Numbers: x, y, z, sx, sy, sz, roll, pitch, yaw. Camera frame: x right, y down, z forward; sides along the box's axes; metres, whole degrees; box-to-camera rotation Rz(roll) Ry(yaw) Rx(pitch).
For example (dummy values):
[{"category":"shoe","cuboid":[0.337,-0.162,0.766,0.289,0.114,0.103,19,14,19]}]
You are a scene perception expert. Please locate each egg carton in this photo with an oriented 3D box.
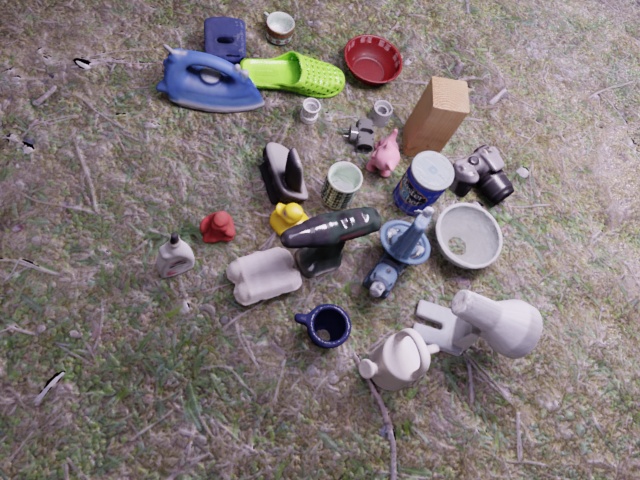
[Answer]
[{"category":"egg carton","cuboid":[-0.120,0.077,1.222,0.150,0.069,0.107,-17,71,-19]}]

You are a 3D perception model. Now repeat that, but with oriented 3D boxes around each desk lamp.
[{"category":"desk lamp","cuboid":[0.323,0.176,1.198,0.203,0.213,0.118,18,64,-4]}]

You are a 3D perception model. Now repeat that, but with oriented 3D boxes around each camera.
[{"category":"camera","cuboid":[0.413,-0.157,1.428,0.143,0.100,0.136,-28,75,-22]}]

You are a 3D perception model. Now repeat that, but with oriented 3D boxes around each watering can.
[{"category":"watering can","cuboid":[0.162,0.240,1.144,0.173,0.194,0.101,-36,78,-24]}]

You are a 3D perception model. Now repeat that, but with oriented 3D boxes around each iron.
[{"category":"iron","cuboid":[-0.252,-0.389,1.357,0.258,0.141,0.118,9,65,-9]}]

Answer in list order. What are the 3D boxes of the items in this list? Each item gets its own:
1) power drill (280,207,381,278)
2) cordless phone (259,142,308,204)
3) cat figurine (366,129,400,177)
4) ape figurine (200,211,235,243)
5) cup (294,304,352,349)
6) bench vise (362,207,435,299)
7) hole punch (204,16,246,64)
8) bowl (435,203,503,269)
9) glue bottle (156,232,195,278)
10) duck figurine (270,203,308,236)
[{"category":"power drill","cuboid":[0.011,0.004,1.206,0.230,0.208,0.075,-20,72,-20]},{"category":"cordless phone","cuboid":[-0.071,-0.173,1.278,0.094,0.185,0.147,-18,71,-19]},{"category":"cat figurine","cuboid":[0.163,-0.212,1.386,0.067,0.117,0.128,22,64,-2]},{"category":"ape figurine","cuboid":[-0.216,-0.034,1.236,0.078,0.092,0.076,33,64,3]},{"category":"cup","cuboid":[-0.002,0.185,1.186,0.118,0.095,0.092,15,64,-6]},{"category":"bench vise","cuboid":[0.182,0.030,1.227,0.121,0.219,0.207,16,64,-5]},{"category":"hole punch","cuboid":[-0.236,-0.494,1.435,0.109,0.091,0.101,-3,67,-14]},{"category":"bowl","cuboid":[0.340,0.000,1.357,0.167,0.074,0.167,5,66,-11]},{"category":"glue bottle","cuboid":[-0.291,0.025,1.148,0.078,0.173,0.037,-24,73,-21]},{"category":"duck figurine","cuboid":[-0.058,-0.049,1.282,0.104,0.086,0.077,25,64,-1]}]
